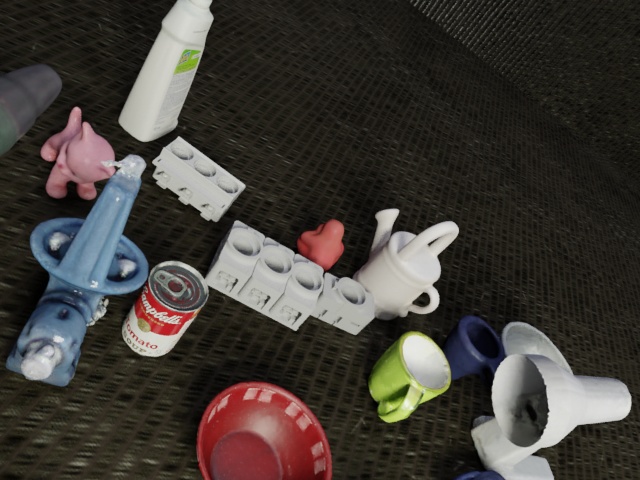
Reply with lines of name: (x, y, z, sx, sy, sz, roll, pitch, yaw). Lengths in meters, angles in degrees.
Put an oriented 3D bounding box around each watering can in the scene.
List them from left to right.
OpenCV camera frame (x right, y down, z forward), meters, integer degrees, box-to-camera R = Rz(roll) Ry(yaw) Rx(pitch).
watering can: (0.136, 0.029, 0.906, 0.173, 0.193, 0.101, 46, 37, 8)

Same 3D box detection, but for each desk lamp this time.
desk lamp: (0.313, 0.253, 0.812, 0.204, 0.213, 0.118, 16, 43, -28)

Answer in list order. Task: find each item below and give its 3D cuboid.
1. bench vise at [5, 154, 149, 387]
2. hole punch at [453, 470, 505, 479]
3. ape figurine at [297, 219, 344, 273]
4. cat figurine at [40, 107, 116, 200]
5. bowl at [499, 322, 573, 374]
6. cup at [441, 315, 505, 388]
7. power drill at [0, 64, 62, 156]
bench vise: (-0.222, 0.033, 0.569, 0.122, 0.219, 0.207, 12, 45, -32)
hole punch: (0.215, 0.346, 0.734, 0.109, 0.091, 0.101, 2, 51, -40)
ape figurine: (0.008, 0.003, 0.906, 0.078, 0.092, 0.076, 28, 38, -15)
cat figurine: (-0.305, -0.113, 0.732, 0.067, 0.117, 0.127, 2, 51, -40)
bowl: (0.356, 0.230, 0.990, 0.168, 0.074, 0.167, 24, 40, -21)
cup: (0.234, 0.192, 0.906, 0.092, 0.094, 0.117, 10, 46, -34)
power drill: (-0.356, -0.058, 0.556, 0.076, 0.208, 0.230, 36, 37, -6)
